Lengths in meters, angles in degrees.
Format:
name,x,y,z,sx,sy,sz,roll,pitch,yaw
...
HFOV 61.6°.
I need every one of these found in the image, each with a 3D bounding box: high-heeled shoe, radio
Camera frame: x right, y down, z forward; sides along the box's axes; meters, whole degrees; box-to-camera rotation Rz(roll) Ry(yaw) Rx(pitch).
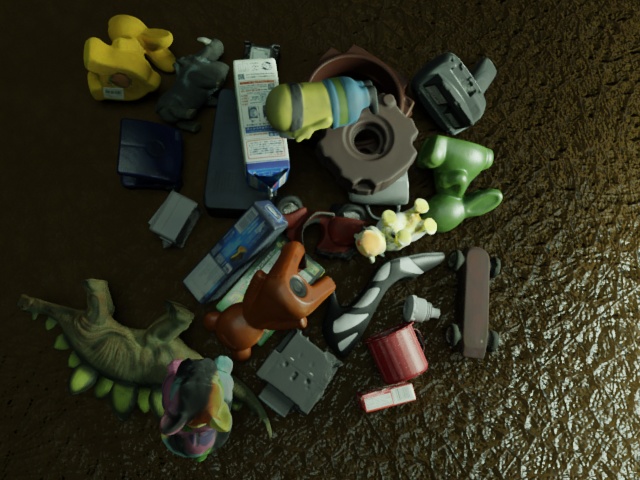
name,x,y,z,sx,sy,sz,roll,pitch,yaw
high-heeled shoe,0.119,0.110,0.945,0.249,0.086,0.145,-14,86,-5
radio,-0.134,-0.154,0.990,0.131,0.073,0.229,6,79,-3

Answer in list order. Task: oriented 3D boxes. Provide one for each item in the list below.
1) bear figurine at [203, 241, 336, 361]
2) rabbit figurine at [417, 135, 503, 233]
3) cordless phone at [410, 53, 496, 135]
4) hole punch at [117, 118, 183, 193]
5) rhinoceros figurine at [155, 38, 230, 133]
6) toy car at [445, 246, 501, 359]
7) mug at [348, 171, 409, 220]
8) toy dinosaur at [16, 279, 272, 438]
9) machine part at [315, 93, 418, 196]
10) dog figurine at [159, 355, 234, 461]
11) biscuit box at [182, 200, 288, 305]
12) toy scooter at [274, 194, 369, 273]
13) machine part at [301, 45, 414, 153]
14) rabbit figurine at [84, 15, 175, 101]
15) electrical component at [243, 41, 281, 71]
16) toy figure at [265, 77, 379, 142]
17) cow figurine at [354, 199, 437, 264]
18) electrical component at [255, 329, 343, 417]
name,x,y,z,sx,sy,sz,roll,pitch,yaw
bear figurine,-0.089,0.111,0.898,0.120,0.196,0.132,48,36,-8
rabbit figurine,0.244,-0.093,0.992,0.159,0.121,0.170,12,95,-7
cordless phone,0.271,-0.308,1.026,0.146,0.089,0.184,46,67,-24
hole punch,-0.308,-0.154,0.974,0.116,0.092,0.142,0,74,-7
rhinoceros figurine,-0.235,-0.295,1.016,0.112,0.073,0.190,29,75,7
toy car,0.272,0.110,0.962,0.089,0.053,0.202,10,73,-11
mug,0.105,-0.091,0.992,0.107,0.081,0.109,-3,114,2
toy dinosaur,-0.282,0.194,0.893,0.471,0.105,0.198,20,85,-4
machine part,0.081,-0.168,0.925,0.179,0.056,0.179,0,79,-3
dog figurine,-0.175,0.249,0.761,0.108,0.219,0.191,4,92,-11
biscuit box,-0.143,0.021,0.910,0.202,0.063,0.059,-44,81,18
toy scooter,-0.002,-0.003,0.951,0.184,0.075,0.135,7,84,-19
machine part,0.059,-0.249,1.013,0.201,0.087,0.201,35,80,4
rabbit figurine,-0.355,-0.357,1.005,0.162,0.121,0.173,-5,59,-7
electrical component,-0.118,-0.321,1.038,0.075,0.047,0.119,4,78,-2
toy figure,0.001,-0.218,0.859,0.180,0.082,0.089,-17,109,-5
cow figurine,0.116,-0.008,0.935,0.167,0.098,0.068,-21,81,-32
electrical component,-0.043,0.230,0.917,0.115,0.058,0.134,35,78,7
